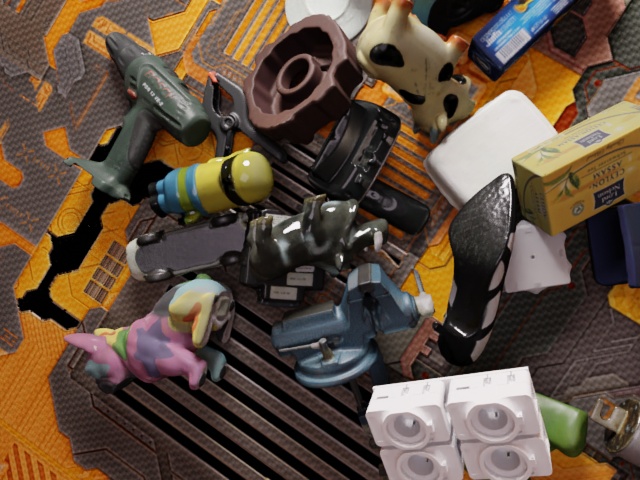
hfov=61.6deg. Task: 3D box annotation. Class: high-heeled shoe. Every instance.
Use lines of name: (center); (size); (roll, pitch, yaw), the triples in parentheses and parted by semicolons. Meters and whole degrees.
high-heeled shoe: (0.219, 0.048, 0.706); (0.086, 0.145, 0.248); (25, 86, 43)

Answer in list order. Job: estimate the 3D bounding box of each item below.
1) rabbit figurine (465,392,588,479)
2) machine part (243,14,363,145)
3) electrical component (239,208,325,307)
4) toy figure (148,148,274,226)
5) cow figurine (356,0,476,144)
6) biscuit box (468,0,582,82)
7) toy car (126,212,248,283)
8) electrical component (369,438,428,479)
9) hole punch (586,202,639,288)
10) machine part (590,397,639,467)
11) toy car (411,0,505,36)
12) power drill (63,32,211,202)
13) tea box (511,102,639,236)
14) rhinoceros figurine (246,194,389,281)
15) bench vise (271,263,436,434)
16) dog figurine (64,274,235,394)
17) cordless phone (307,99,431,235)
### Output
rabbit figurine: (0.244, 0.273, 0.684); (0.159, 0.121, 0.170); (19, 81, 17)
machine part: (-0.024, -0.215, 0.728); (0.179, 0.056, 0.179); (-16, 60, 31)
electrical component: (-0.052, 0.026, 0.749); (0.115, 0.058, 0.134); (7, 87, -15)
toy figure: (-0.150, -0.070, 0.742); (0.180, 0.089, 0.082); (-10, 111, 9)
cow figurine: (0.129, -0.211, 0.699); (0.195, 0.086, 0.127); (23, 106, -31)
biscuit box: (0.292, -0.308, 0.719); (0.202, 0.063, 0.059); (-43, 85, 6)
toy car: (-0.186, 0.011, 0.789); (0.202, 0.056, 0.073); (-13, 93, 5)
electrical component: (0.125, 0.310, 0.751); (0.102, 0.045, 0.078); (-12, 59, 5)
hole punch: (0.420, 0.004, 0.688); (0.116, 0.092, 0.142); (-8, 85, 4)
machine part: (0.463, 0.276, 0.683); (0.243, 0.079, 0.079); (26, 93, 7)
toy car: (0.175, -0.349, 0.719); (0.162, 0.109, 0.103); (-26, 69, -1)
power drill: (-0.284, -0.175, 0.797); (0.232, 0.086, 0.207); (37, 88, 17)
tea box: (0.338, -0.091, 0.675); (0.170, 0.068, 0.098); (-29, 122, -3)
rhinoceros figurine: (-0.001, -0.002, 0.697); (0.190, 0.073, 0.112); (-15, 92, -17)
bench vise: (0.059, 0.156, 0.728); (0.224, 0.129, 0.240); (-19, 108, -2)
dog figurine: (-0.247, 0.133, 0.774); (0.219, 0.108, 0.191); (9, 92, 11)
cordless phone: (0.089, -0.099, 0.750); (0.184, 0.089, 0.146); (29, 93, -4)
